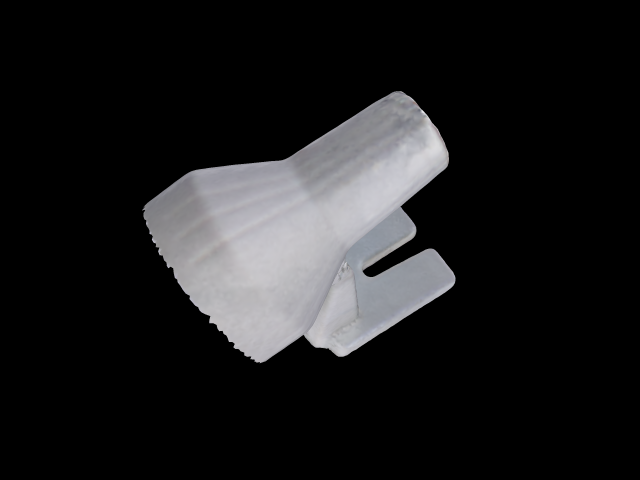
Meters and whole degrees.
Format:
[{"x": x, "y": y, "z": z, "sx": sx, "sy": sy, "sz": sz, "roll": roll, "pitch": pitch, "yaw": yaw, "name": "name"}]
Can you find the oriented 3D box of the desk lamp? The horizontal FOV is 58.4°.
[{"x": 0.004, "y": 0.001, "z": 0.400, "sx": 0.203, "sy": 0.213, "sz": 0.117, "roll": -30, "pitch": 67, "yaw": -14, "name": "desk lamp"}]
